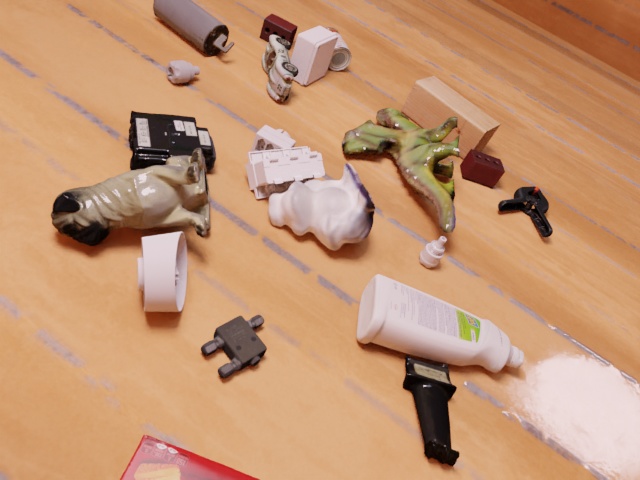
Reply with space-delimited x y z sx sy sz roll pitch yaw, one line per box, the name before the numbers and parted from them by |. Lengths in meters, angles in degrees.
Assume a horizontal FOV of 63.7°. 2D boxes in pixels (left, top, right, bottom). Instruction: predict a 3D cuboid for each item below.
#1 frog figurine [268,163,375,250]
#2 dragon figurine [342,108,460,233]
frog figurine | 0.003 -0.042 0.835 0.159 0.120 0.140 -23 62 1
dragon figurine | 0.162 -0.168 1.051 0.243 0.119 0.420 10 39 8
